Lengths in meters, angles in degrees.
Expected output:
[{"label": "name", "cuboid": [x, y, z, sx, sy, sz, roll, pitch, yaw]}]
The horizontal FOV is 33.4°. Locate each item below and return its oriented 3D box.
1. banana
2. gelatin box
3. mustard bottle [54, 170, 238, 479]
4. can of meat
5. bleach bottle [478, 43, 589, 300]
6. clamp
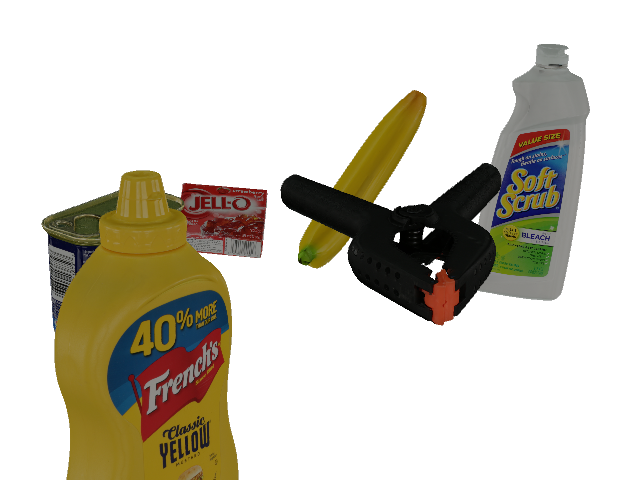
[{"label": "banana", "cuboid": [0.034, -0.044, 0.928, 0.037, 0.197, 0.070, 36, -22, -8]}, {"label": "gelatin box", "cuboid": [-0.101, -0.022, 1.085, 0.089, 0.073, 0.030, 6, -43, -3]}, {"label": "mustard bottle", "cuboid": [-0.083, 0.061, 0.520, 0.058, 0.192, 0.096, 13, 21, 39]}, {"label": "can of meat", "cuboid": [-0.142, 0.019, 0.745, 0.058, 0.084, 0.101, 17, 26, 30]}, {"label": "bleach bottle", "cuboid": [0.209, -0.069, 1.066, 0.103, 0.251, 0.068, 8, 20, 15]}, {"label": "clamp", "cuboid": [0.052, -0.005, 0.718, 0.164, 0.036, 0.210, -2, 25, 2]}]
